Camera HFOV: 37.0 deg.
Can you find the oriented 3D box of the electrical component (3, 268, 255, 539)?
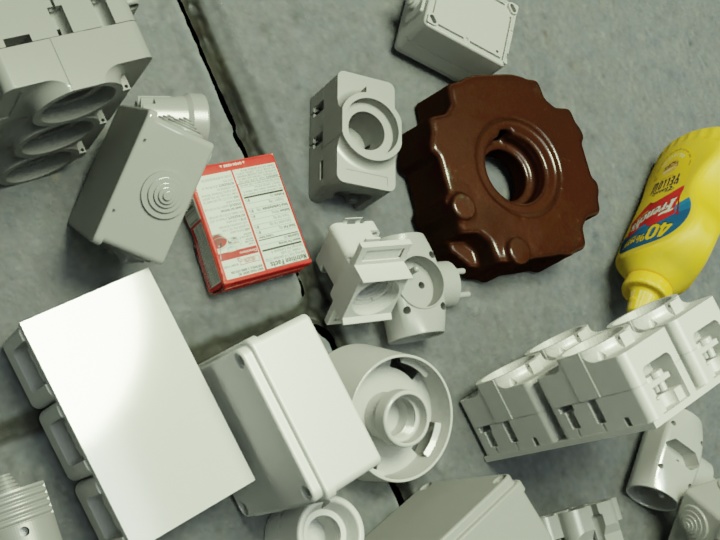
[{"bbox_3d":[-0.146,0.089,0.674,0.089,0.062,0.150,-26,89,-33],"label":"electrical component"}]

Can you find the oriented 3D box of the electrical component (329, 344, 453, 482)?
[{"bbox_3d":[0.016,0.103,0.775,0.099,0.064,0.099,1,87,-33],"label":"electrical component"}]

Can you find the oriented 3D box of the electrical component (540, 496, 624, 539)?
[{"bbox_3d":[0.169,0.210,0.818,0.078,0.058,0.057,-7,76,-31],"label":"electrical component"}]

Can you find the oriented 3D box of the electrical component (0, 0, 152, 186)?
[{"bbox_3d":[-0.196,-0.108,0.655,0.089,0.150,0.061,-22,86,-33],"label":"electrical component"}]

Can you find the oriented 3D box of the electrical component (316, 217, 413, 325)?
[{"bbox_3d":[0.000,0.000,0.779,0.042,0.081,0.063,-5,49,-32],"label":"electrical component"}]

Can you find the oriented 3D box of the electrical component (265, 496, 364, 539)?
[{"bbox_3d":[-0.029,0.178,0.721,0.055,0.047,0.055,9,70,-27],"label":"electrical component"}]

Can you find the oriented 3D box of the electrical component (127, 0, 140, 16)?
[{"bbox_3d":[-0.212,-0.172,0.710,0.113,0.078,0.057,-26,86,-33],"label":"electrical component"}]

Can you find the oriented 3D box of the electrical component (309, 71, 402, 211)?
[{"bbox_3d":[-0.004,-0.099,0.817,0.050,0.056,0.089,9,70,-27],"label":"electrical component"}]

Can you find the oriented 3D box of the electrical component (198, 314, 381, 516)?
[{"bbox_3d":[-0.055,0.097,0.697,0.056,0.109,0.108,-26,89,-36],"label":"electrical component"}]

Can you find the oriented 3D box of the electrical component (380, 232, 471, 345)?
[{"bbox_3d":[0.050,0.013,0.820,0.079,0.044,0.077,-5,77,-30],"label":"electrical component"}]

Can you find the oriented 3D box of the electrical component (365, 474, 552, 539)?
[{"bbox_3d":[0.054,0.193,0.728,0.109,0.109,0.056,-35,96,-33],"label":"electrical component"}]

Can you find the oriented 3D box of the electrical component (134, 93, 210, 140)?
[{"bbox_3d":[-0.133,-0.105,0.756,0.046,0.040,0.040,-1,75,-24],"label":"electrical component"}]

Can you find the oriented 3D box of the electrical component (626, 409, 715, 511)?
[{"bbox_3d":[0.266,0.165,0.895,0.079,0.043,0.077,35,61,-16],"label":"electrical component"}]

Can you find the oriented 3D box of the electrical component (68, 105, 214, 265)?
[{"bbox_3d":[-0.141,-0.055,0.693,0.048,0.100,0.099,24,89,-27],"label":"electrical component"}]

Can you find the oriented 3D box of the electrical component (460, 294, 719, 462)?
[{"bbox_3d":[0.168,0.078,0.782,0.105,0.186,0.060,-25,88,-33],"label":"electrical component"}]

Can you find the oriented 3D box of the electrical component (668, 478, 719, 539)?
[{"bbox_3d":[0.297,0.214,0.871,0.100,0.048,0.099,-8,122,-31],"label":"electrical component"}]

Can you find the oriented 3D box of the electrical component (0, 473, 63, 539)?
[{"bbox_3d":[-0.199,0.159,0.633,0.043,0.043,0.081,-16,83,-32],"label":"electrical component"}]

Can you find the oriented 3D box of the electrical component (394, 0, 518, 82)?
[{"bbox_3d":[0.072,-0.202,0.889,0.096,0.061,0.061,23,66,-22],"label":"electrical component"}]
